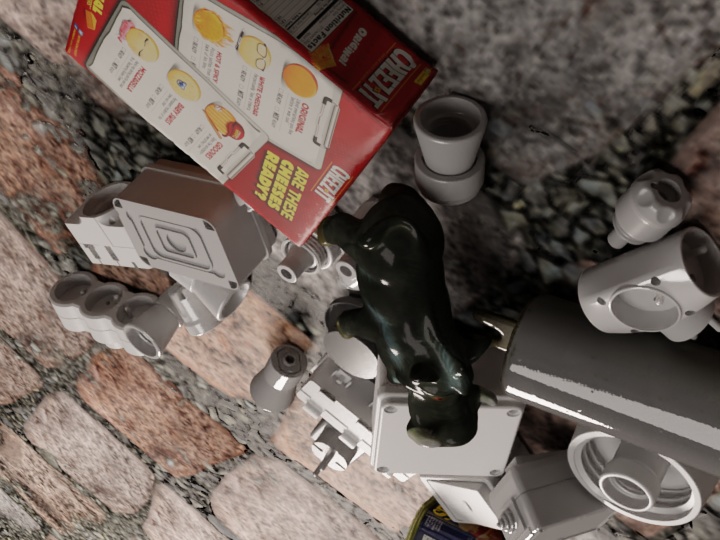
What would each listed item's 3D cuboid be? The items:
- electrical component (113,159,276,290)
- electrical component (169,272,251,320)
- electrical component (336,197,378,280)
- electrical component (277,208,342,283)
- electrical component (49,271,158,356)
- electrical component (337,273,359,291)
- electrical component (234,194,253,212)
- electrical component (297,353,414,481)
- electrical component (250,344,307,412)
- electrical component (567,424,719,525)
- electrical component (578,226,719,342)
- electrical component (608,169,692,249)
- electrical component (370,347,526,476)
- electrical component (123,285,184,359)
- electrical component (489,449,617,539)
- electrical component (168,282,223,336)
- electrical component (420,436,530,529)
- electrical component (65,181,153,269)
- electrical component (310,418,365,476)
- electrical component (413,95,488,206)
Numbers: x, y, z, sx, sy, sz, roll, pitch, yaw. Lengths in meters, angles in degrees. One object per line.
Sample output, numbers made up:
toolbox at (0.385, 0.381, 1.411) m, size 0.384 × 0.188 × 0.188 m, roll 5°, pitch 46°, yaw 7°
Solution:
electrical component at (-0.132, -0.039, 0.871) m, size 0.113 × 0.057 × 0.078 m, roll 14°, pitch 139°, yaw 32°
electrical component at (-0.135, 0.008, 0.944) m, size 0.065 × 0.044 × 0.044 m, roll 36°, pitch 147°, yaw 12°
electrical component at (0.006, -0.019, 0.760) m, size 0.043 × 0.062 × 0.043 m, roll 25°, pitch 144°, yaw 20°
electrical component at (-0.038, -0.017, 0.804) m, size 0.043 × 0.062 × 0.043 m, roll 25°, pitch 144°, yaw 20°
electrical component at (-0.249, 0.055, 1.094) m, size 0.138 × 0.052 × 0.073 m, roll 16°, pitch 141°, yaw 29°
electrical component at (0.000, 0.000, 0.814) m, size 0.035 × 0.035 × 0.061 m, roll 43°, pitch 149°, yaw -7°
electrical component at (-0.070, -0.064, 0.800) m, size 0.040 × 0.040 × 0.046 m, roll 45°, pitch 151°, yaw -11°
electrical component at (0.012, 0.118, 0.916) m, size 0.121 × 0.063 × 0.078 m, roll 39°, pitch 146°, yaw -2°
electrical component at (-0.073, 0.097, 0.992) m, size 0.044 × 0.044 × 0.065 m, roll 36°, pitch 142°, yaw 4°
electrical component at (0.200, 0.135, 0.764) m, size 0.108 × 0.060 × 0.108 m, roll 25°, pitch 144°, yaw 20°
electrical component at (0.187, 0.017, 0.651) m, size 0.079 × 0.044 × 0.077 m, roll 38°, pitch 142°, yaw -22°
electrical component at (0.164, -0.031, 0.625) m, size 0.035 × 0.035 × 0.061 m, roll 37°, pitch 149°, yaw 2°
electrical component at (0.064, 0.108, 0.824) m, size 0.109 × 0.056 × 0.108 m, roll 2°, pitch 141°, yaw -2°
electrical component at (-0.185, 0.046, 1.012) m, size 0.044 × 0.065 × 0.044 m, roll 26°, pitch 144°, yaw 20°
electrical component at (0.144, 0.175, 0.828) m, size 0.061 × 0.096 × 0.061 m, roll 111°, pitch 143°, yaw -55°
electrical component at (-0.150, 0.031, 0.987) m, size 0.040 × 0.040 × 0.046 m, roll -6°, pitch 121°, yaw 46°
electrical component at (0.098, 0.178, 0.909) m, size 0.096 × 0.061 × 0.061 m, roll -9°, pitch 124°, yaw 48°
electrical component at (-0.210, -0.041, 0.947) m, size 0.089 × 0.050 × 0.055 m, roll 5°, pitch 135°, yaw 40°
electrical component at (-0.018, 0.155, 0.975) m, size 0.047 × 0.076 × 0.065 m, roll 39°, pitch 146°, yaw -1°
electrical component at (0.056, -0.073, 0.666) m, size 0.045 × 0.045 × 0.055 m, roll 23°, pitch 144°, yaw 22°
